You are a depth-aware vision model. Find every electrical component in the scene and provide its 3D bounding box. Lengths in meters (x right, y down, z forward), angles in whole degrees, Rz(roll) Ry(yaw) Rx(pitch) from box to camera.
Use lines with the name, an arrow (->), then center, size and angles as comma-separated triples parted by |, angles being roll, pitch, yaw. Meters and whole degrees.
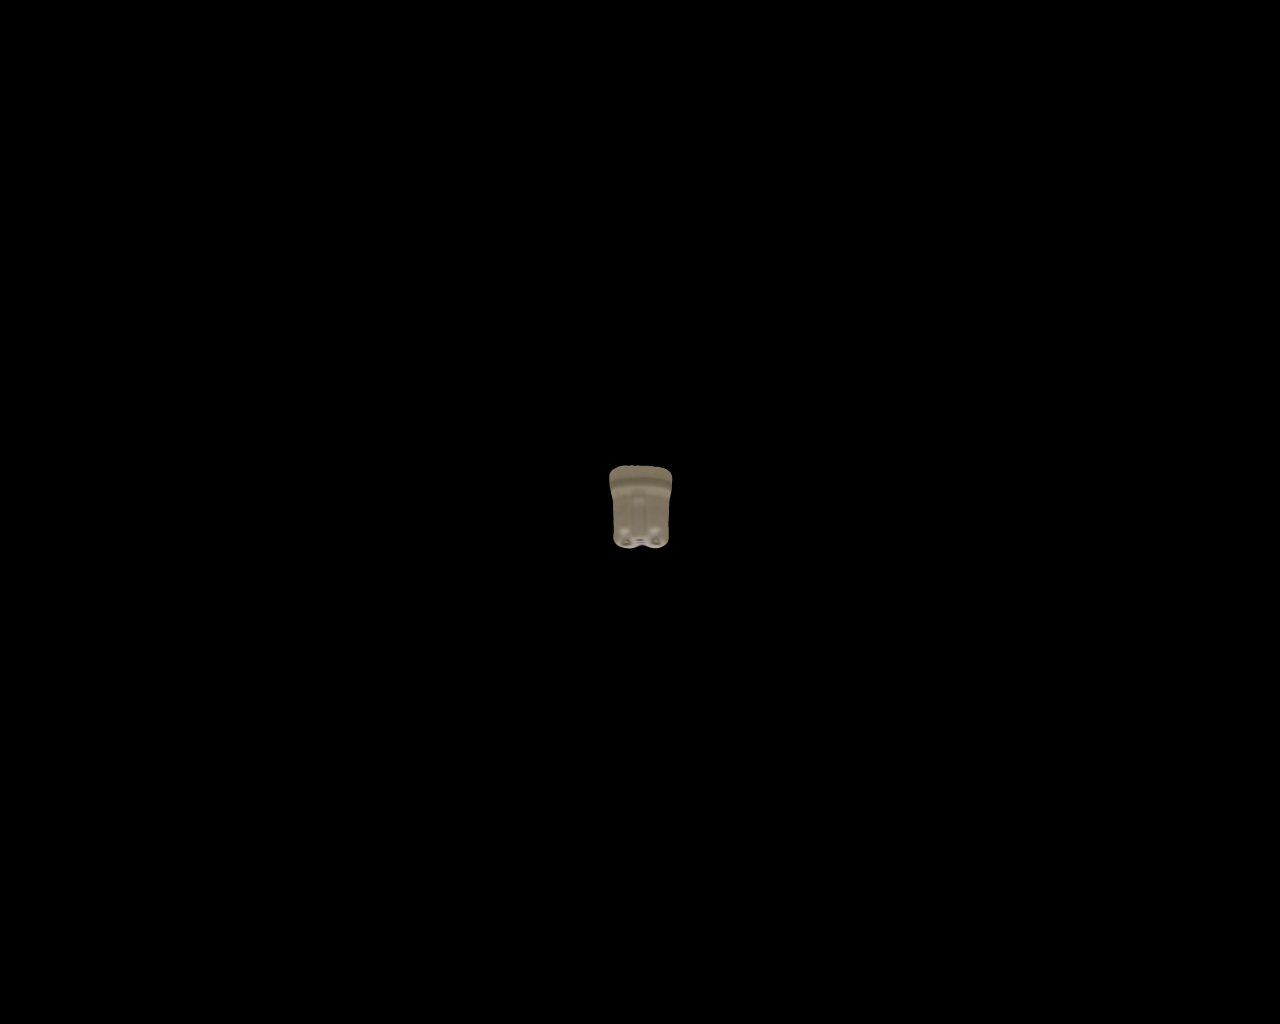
electrical component -> 0.001, -0.003, 0.650 | 0.040, 0.046, 0.040 | 0, -11, 0
